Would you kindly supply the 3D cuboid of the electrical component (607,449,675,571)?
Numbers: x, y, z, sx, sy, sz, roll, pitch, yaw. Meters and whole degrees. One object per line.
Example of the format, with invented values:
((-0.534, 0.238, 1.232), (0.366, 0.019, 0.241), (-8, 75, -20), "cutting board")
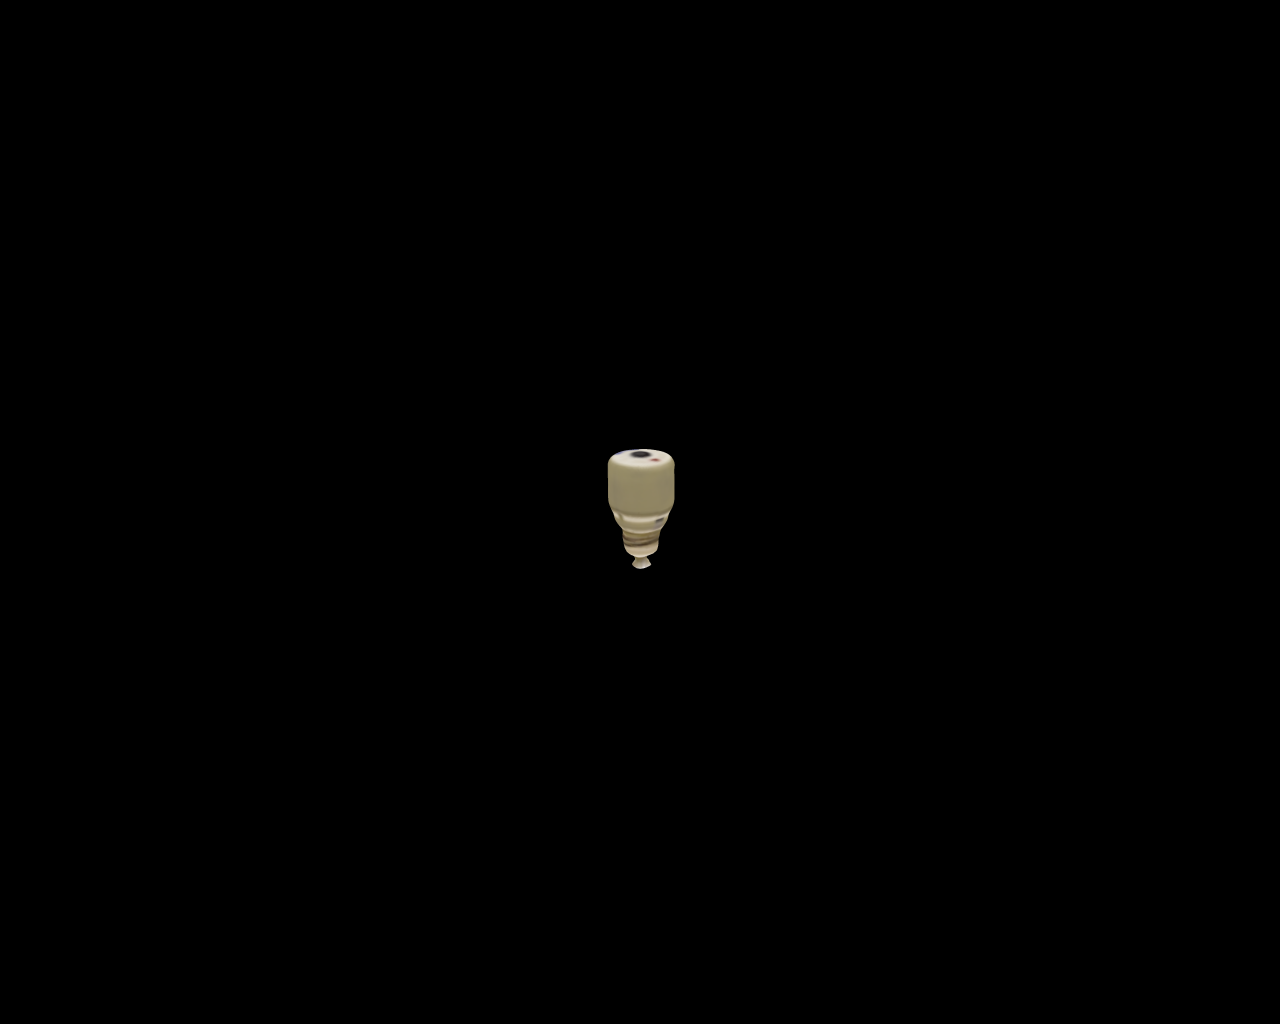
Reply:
((0.001, -0.003, 0.650), (0.040, 0.078, 0.040), (0, 20, 0), "electrical component")
